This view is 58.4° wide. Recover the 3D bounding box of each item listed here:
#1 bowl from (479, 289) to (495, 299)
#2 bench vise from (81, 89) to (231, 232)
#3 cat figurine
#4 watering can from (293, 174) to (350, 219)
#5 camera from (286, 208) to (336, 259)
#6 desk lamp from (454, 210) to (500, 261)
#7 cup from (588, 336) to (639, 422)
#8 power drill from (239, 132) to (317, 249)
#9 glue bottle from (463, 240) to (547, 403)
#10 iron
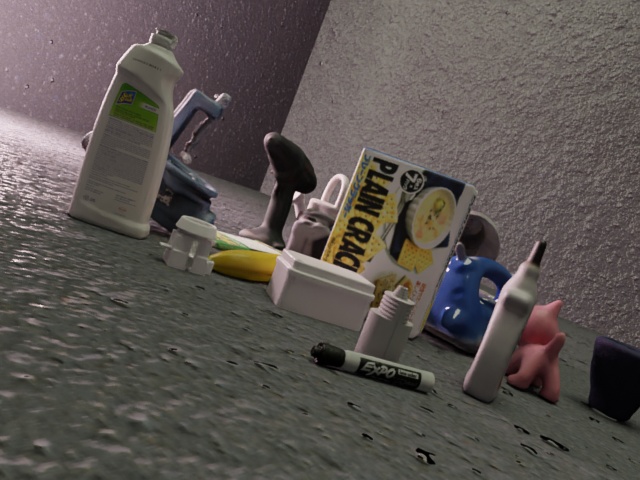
[{"bbox_3d":[0.247,0.114,1.045,0.167,0.075,0.167,21,4,-1],"label":"bowl"},{"bbox_3d":[-0.224,-0.127,0.813,0.208,0.220,0.121,19,5,-23],"label":"bench vise"},{"bbox_3d":[0.282,0.130,0.740,0.067,0.118,0.128,21,4,1],"label":"cat figurine"},{"bbox_3d":[0.013,-0.066,1.348,0.174,0.194,0.100,16,6,-46],"label":"watering can"},{"bbox_3d":[0.010,0.004,1.101,0.137,0.101,0.143,21,4,-3],"label":"camera"},{"bbox_3d":[0.275,0.042,1.150,0.117,0.213,0.203,22,5,9],"label":"desk lamp"},{"bbox_3d":[0.400,0.187,0.754,0.118,0.095,0.091,17,6,-39],"label":"cup"},{"bbox_3d":[-0.080,-0.091,1.131,0.075,0.208,0.230,23,5,18],"label":"power drill"},{"bbox_3d":[0.198,0.080,0.596,0.037,0.173,0.078,23,5,19],"label":"glue bottle"},{"bbox_3d":[0.248,0.094,0.867,0.259,0.141,0.118,17,6,-42],"label":"iron"}]
